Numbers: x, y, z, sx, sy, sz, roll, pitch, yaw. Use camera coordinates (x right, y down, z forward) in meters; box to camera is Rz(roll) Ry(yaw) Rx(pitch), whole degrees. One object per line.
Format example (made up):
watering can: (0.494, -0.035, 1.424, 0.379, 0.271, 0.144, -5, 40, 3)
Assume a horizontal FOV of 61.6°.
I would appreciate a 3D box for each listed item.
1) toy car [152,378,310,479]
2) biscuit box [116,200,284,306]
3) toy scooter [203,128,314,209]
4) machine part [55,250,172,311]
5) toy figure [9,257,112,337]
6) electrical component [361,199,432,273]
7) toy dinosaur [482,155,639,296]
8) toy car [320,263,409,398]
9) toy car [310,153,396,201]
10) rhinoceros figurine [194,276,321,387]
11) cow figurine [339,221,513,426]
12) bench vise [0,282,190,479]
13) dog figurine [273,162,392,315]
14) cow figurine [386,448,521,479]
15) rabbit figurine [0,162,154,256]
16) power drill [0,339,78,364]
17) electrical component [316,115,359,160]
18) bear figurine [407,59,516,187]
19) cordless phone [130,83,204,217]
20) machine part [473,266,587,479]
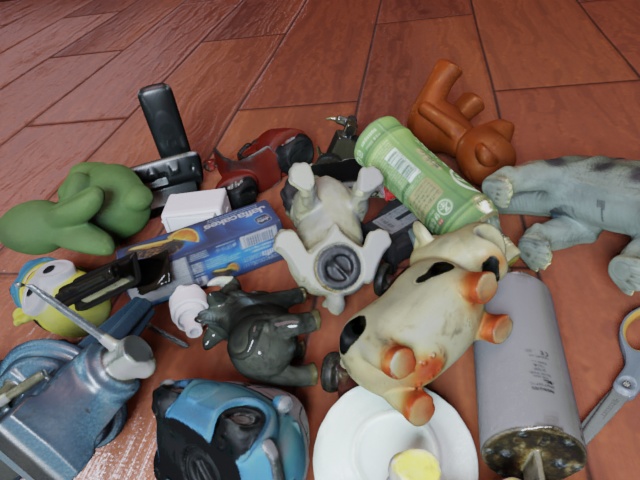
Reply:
toy car: (-0.063, 0.165, 0.437, 0.162, 0.109, 0.103, 11, 15, 42)
biscuit box: (-0.144, 0.017, 0.672, 0.203, 0.059, 0.063, -20, 37, -13)
toy scooter: (-0.107, -0.122, 0.838, 0.184, 0.075, 0.135, -39, 44, -27)
machine part: (-0.201, 0.039, 0.551, 0.084, 0.039, 0.139, -31, -5, 12)
toy figure: (-0.299, 0.061, 0.615, 0.180, 0.089, 0.082, -2, 72, 54)
electrical component: (0.112, -0.015, 0.664, 0.119, 0.047, 0.075, -27, 40, -18)
toy dinosaur: (0.323, -0.039, 0.596, 0.192, 0.131, 0.405, -20, 32, -33)
toy car: (0.075, 0.085, 0.537, 0.089, 0.053, 0.202, 8, 42, 28)
toy car: (0.069, -0.087, 0.764, 0.202, 0.056, 0.073, -4, 44, 10)
rhinoceros figurine: (-0.065, 0.086, 0.527, 0.112, 0.073, 0.190, -2, 10, -19)
cow figurine: (0.095, 0.053, 0.468, 0.195, 0.085, 0.127, -39, 29, -23)
bench vise: (-0.204, 0.114, 0.472, 0.129, 0.223, 0.241, 37, 24, -7)
dog figurine: (0.002, -0.003, 0.644, 0.121, 0.172, 0.190, 13, -7, -8)
cow figurine: (0.111, 0.206, 0.349, 0.167, 0.098, 0.068, 17, 37, 4)
rabbit figurine: (-0.306, -0.022, 0.678, 0.159, 0.121, 0.170, 12, 29, 43)
power drill: (-0.391, 0.146, 0.555, 0.208, 0.085, 0.232, 29, 54, 31)
electrical component: (0.039, -0.142, 0.813, 0.078, 0.102, 0.045, 6, 40, -16)
bear figurine: (0.213, -0.155, 0.749, 0.132, 0.120, 0.196, -52, 38, 3)
cordless phone: (-0.256, -0.130, 0.790, 0.147, 0.184, 0.089, -17, 42, -10)
machine part: (0.171, 0.109, 0.459, 0.079, 0.079, 0.243, 0, 37, 14)
